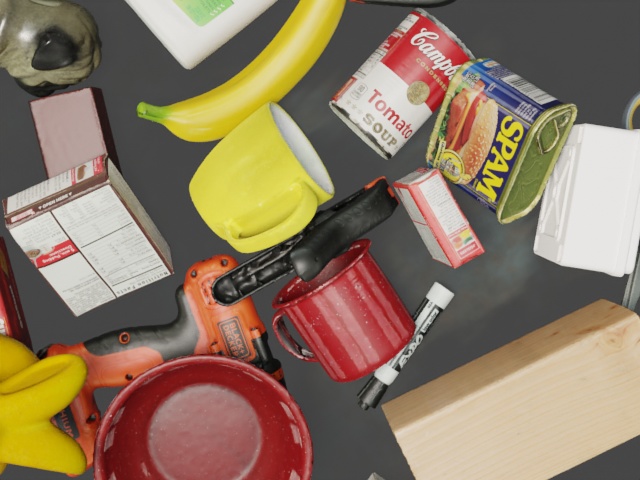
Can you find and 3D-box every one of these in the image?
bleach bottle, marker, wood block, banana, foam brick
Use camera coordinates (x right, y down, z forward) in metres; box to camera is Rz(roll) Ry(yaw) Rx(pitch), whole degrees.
[{"bbox_3d":[-0.039,-0.249,0.826,0.251,0.068,0.102,-41,96,-1],"label":"bleach bottle"},{"bbox_3d":[0.069,0.089,0.878,0.020,0.020,0.121,34,93,-4],"label":"marker"},{"bbox_3d":[0.163,0.135,0.850,0.206,0.090,0.091,-26,96,0],"label":"wood block"},{"bbox_3d":[-0.046,-0.135,0.836,0.198,0.069,0.037,-38,57,-4],"label":"banana"},{"bbox_3d":[-0.191,-0.077,0.839,0.051,0.053,0.078,-13,95,-1],"label":"foam brick"}]

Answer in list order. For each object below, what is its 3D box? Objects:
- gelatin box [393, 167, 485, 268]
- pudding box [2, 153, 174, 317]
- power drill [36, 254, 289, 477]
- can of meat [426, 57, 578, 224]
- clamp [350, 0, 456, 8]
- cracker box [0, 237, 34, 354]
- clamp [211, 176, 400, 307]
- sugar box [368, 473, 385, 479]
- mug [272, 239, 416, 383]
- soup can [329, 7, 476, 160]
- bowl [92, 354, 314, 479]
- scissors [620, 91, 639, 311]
[{"bbox_3d":[0.092,-0.019,0.835,0.030,0.089,0.073,-30,95,-1],"label":"gelatin box"},{"bbox_3d":[-0.177,-0.001,0.824,0.090,0.039,0.113,-24,134,4],"label":"pudding box"},{"bbox_3d":[-0.122,0.124,0.857,0.187,0.057,0.184,-20,92,-3],"label":"power drill"},{"bbox_3d":[0.136,-0.078,0.818,0.084,0.057,0.102,39,130,29],"label":"can of meat"},{"bbox_3d":[0.118,-0.240,0.844,0.210,0.036,0.164,-37,96,3],"label":"clamp"},{"bbox_3d":[-0.338,0.100,0.840,0.213,0.072,0.164,-13,96,-2],"label":"cracker box"},{"bbox_3d":[-0.005,0.001,0.826,0.120,0.171,0.039,-14,103,41],"label":"clamp"},{"bbox_3d":[0.033,0.292,0.881,0.093,0.048,0.176,34,94,-4],"label":"sugar box"},{"bbox_3d":[0.013,0.063,0.847,0.117,0.093,0.081,-28,101,31],"label":"mug"},{"bbox_3d":[0.064,-0.122,0.837,0.068,0.068,0.102,43,93,-5],"label":"soup can"},{"bbox_3d":[-0.087,0.158,0.806,0.162,0.055,0.162,-1,99,-5],"label":"bowl"},{"bbox_3d":[0.263,-0.037,0.877,0.096,0.016,0.202,31,93,-3],"label":"scissors"}]
